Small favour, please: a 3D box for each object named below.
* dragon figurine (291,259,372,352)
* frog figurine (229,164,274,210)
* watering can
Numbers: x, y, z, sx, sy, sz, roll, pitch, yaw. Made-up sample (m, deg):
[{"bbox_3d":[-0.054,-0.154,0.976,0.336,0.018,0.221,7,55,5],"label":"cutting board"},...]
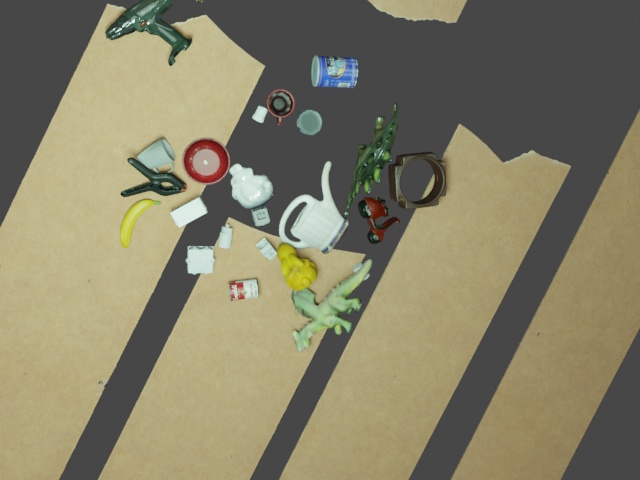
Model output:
[{"bbox_3d":[0.016,0.224,1.887,0.242,0.123,0.409,19,95,-6],"label":"dragon figurine"},{"bbox_3d":[-0.239,-0.188,1.752,0.137,0.125,0.157,-21,117,11],"label":"frog figurine"},{"bbox_3d":[0.006,-0.091,1.811,0.223,0.106,0.343,32,110,-15],"label":"watering can"}]
